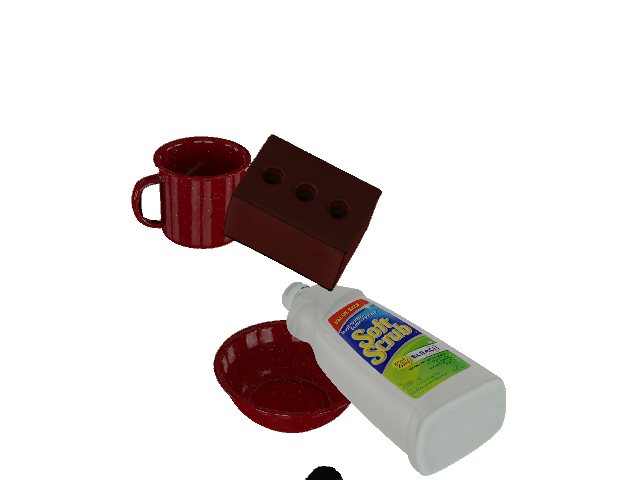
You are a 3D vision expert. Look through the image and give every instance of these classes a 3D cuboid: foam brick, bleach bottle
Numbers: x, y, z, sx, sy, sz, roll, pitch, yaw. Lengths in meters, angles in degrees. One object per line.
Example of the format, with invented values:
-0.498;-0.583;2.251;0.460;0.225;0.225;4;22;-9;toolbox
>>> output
-0.012;-0.017;0.642;0.078;0.053;0.051;27;-29;6;foam brick
0.042;0.102;0.938;0.102;0.068;0.251;-23;35;-29;bleach bottle

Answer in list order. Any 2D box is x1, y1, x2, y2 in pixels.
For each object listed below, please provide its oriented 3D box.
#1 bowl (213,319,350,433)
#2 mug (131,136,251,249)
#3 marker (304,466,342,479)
-0.030;0.150;1.112;0.162;0.055;0.162;2;31;-2;bowl
-0.125;-0.042;1.027;0.117;0.081;0.093;-13;34;-26;mug
-0.023;0.130;0.460;0.020;0.020;0.120;0;17;31;marker
